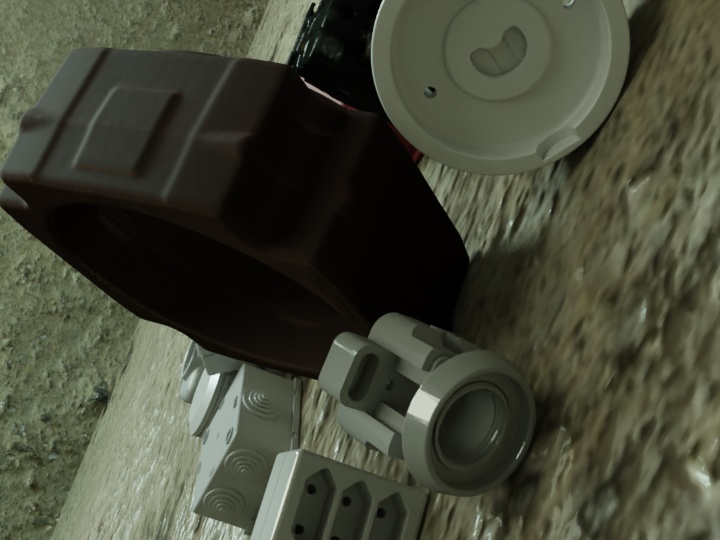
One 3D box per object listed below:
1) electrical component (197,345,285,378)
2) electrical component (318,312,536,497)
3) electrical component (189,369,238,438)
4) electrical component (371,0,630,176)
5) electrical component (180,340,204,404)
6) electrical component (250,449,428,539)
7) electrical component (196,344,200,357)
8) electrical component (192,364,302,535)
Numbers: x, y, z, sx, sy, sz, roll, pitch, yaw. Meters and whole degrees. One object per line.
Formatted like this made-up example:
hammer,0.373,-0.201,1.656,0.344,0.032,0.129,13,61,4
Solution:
electrical component,-0.077,0.062,0.837,0.047,0.083,0.075,-98,-6,-64
electrical component,0.031,0.053,0.421,0.057,0.078,0.058,26,94,56
electrical component,-0.113,0.111,0.930,0.080,0.051,0.080,-158,90,-77
electrical component,0.060,-0.103,0.477,0.060,0.108,0.108,-83,19,-63
electrical component,-0.134,0.087,1.030,0.054,0.059,0.095,161,130,-72
electrical component,-0.016,0.119,0.510,0.077,0.066,0.047,147,142,-68
electrical component,-0.101,0.045,0.889,0.058,0.078,0.057,-42,-49,-57
electrical component,-0.084,0.129,0.791,0.099,0.048,0.099,-60,17,29
